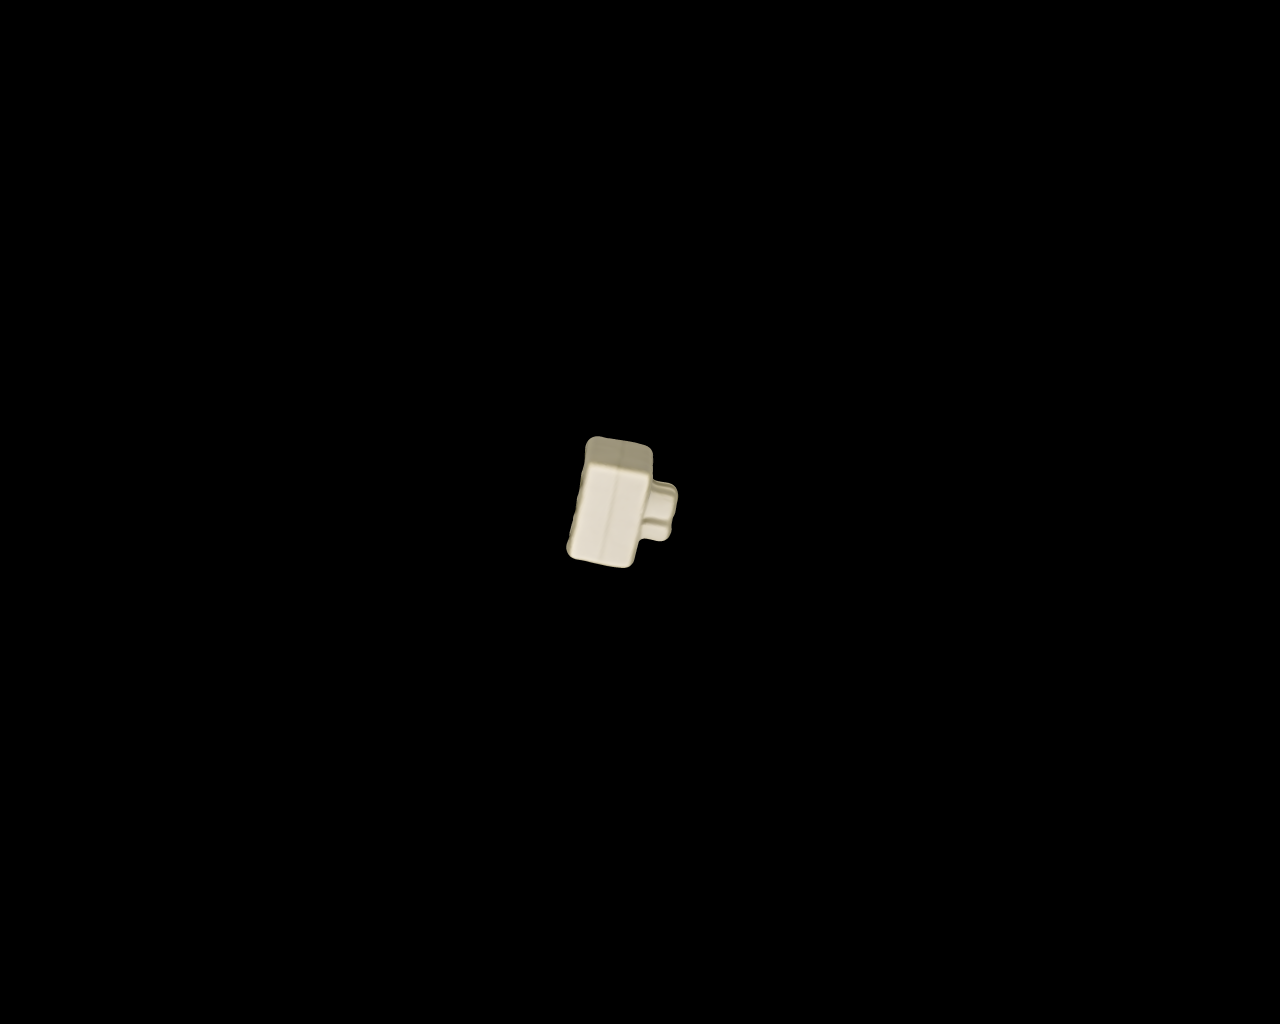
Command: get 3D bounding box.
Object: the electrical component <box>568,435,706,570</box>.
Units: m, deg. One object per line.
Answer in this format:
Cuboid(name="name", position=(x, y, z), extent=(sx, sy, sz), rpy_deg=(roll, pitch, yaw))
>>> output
Cuboid(name="electrical component", position=(0.001, -0.003, 0.650), extent=(0.077, 0.065, 0.047), rpy_deg=(11, 24, -5))
